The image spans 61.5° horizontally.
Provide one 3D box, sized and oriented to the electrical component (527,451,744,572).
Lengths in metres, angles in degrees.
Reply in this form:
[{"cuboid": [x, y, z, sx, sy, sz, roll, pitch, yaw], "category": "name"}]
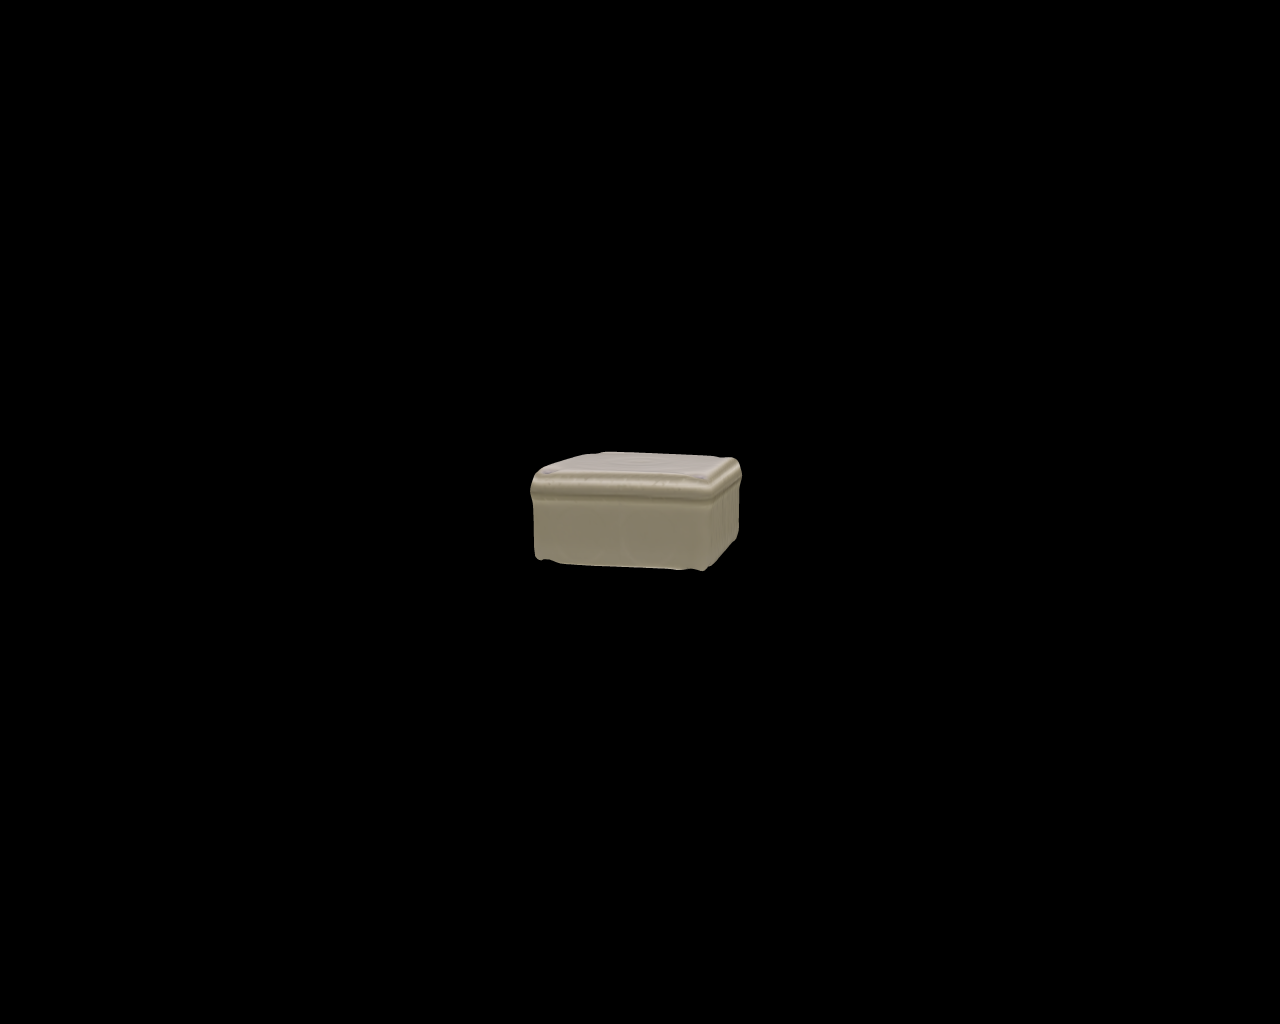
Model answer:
[{"cuboid": [0.001, -0.003, 0.650, 0.109, 0.056, 0.109, 3, 10, 15], "category": "electrical component"}]
